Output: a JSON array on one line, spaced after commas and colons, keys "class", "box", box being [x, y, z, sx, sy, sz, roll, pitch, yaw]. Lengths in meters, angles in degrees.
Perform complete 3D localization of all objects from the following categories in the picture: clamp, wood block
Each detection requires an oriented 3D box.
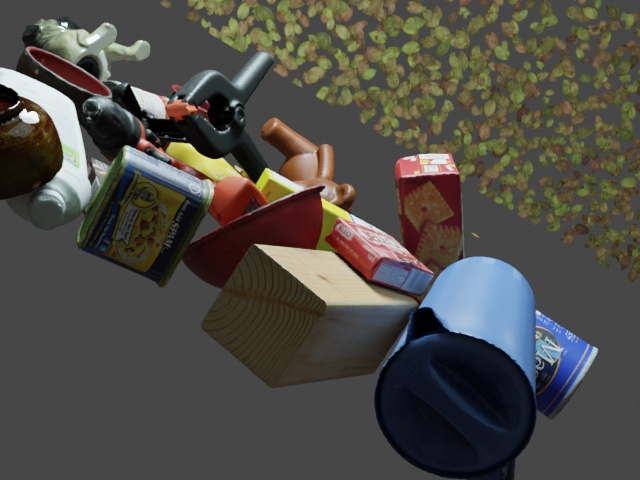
[{"class": "clamp", "box": [-0.194, -0.128, 1.224, 0.120, 0.039, 0.172, 29, -15, -15]}, {"class": "wood block", "box": [-0.002, 0.068, 0.971, 0.091, 0.090, 0.205, 38, 13, 24]}, {"class": "clamp", "box": [-0.098, -0.125, 1.170, 0.036, 0.164, 0.209, -3, 7, 26]}]

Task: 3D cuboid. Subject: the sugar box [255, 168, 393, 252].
[{"class": "sugar box", "box": [-0.008, 0.001, 1.215, 0.176, 0.093, 0.048, 28, 13, -16]}]

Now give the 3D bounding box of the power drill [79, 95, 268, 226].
[{"class": "power drill", "box": [-0.152, -0.075, 1.120, 0.188, 0.057, 0.184, 31, -6, 18]}]

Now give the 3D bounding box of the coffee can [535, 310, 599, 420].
[{"class": "coffee can", "box": [0.248, 0.136, 1.290, 0.140, 0.103, 0.102, 34, 12, 10]}]

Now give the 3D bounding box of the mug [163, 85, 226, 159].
[{"class": "mug", "box": [-0.168, -0.143, 1.423, 0.117, 0.081, 0.093, 37, 13, 24]}]

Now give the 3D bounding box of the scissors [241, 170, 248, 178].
[{"class": "scissors", "box": [-0.103, -0.078, 1.369, 0.202, 0.016, 0.096, 46, -26, 44]}]

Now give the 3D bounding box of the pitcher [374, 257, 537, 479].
[{"class": "pitcher", "box": [0.140, 0.112, 0.975, 0.145, 0.149, 0.242, 24, 22, 6]}]

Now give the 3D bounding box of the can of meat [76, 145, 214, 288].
[{"class": "can of meat", "box": [-0.153, -0.021, 0.926, 0.083, 0.102, 0.057, 25, 15, -20]}]

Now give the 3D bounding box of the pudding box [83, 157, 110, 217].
[{"class": "pudding box", "box": [-0.185, -0.032, 1.035, 0.090, 0.039, 0.113, 26, 13, -25]}]

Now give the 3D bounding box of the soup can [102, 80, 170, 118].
[{"class": "soup can", "box": [-0.237, -0.159, 1.349, 0.069, 0.068, 0.102, 38, 14, 29]}]

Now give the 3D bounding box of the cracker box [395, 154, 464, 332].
[{"class": "cracker box", "box": [0.126, 0.017, 1.214, 0.072, 0.214, 0.164, -3, 12, 4]}]

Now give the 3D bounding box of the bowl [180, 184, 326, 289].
[{"class": "bowl", "box": [-0.057, 0.006, 1.019, 0.055, 0.162, 0.162, 64, 15, 2]}]

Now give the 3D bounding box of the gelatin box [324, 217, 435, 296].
[{"class": "gelatin box", "box": [0.058, 0.016, 1.033, 0.089, 0.030, 0.073, 19, 18, -47]}]

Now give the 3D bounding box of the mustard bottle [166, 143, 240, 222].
[{"class": "mustard bottle", "box": [-0.140, -0.084, 1.309, 0.096, 0.058, 0.192, 29, 11, -40]}]

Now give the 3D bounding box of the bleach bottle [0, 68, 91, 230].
[{"class": "bleach bottle", "box": [-0.264, -0.078, 0.974, 0.102, 0.068, 0.251, 22, 18, -26]}]
